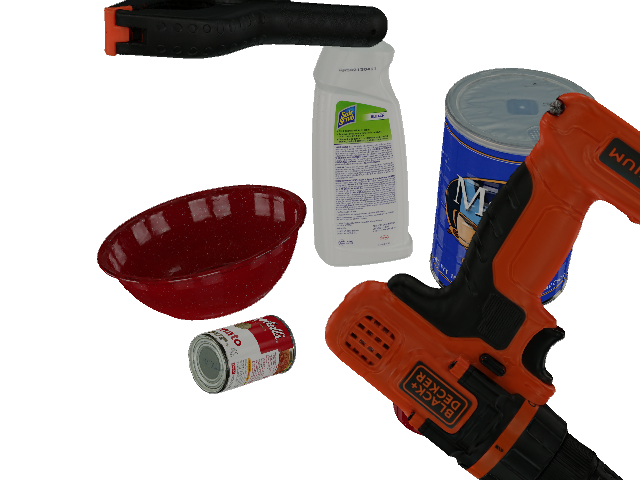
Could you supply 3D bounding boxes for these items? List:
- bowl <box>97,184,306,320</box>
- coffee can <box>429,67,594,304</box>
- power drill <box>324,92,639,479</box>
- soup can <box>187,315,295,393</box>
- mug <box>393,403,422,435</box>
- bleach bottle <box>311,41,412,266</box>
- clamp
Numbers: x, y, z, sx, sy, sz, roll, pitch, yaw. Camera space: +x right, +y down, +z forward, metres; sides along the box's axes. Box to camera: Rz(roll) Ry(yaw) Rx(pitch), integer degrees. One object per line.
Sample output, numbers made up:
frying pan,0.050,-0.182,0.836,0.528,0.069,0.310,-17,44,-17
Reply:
bowl,-0.084,0.014,0.814,0.162,0.055,0.162,-11,25,5
coffee can,0.133,-0.035,0.750,0.103,0.140,0.103,0,38,-1
power drill,0.120,0.037,0.528,0.184,0.188,0.057,38,12,5
soup can,-0.087,0.125,1.176,0.069,0.068,0.102,0,8,45
mug,0.117,0.124,1.004,0.117,0.081,0.093,-30,43,-34
bleach bottle,0.043,-0.100,1.035,0.102,0.251,0.068,-7,29,-14
clamp,-0.057,-0.141,0.666,0.171,0.039,0.120,-7,21,-26
